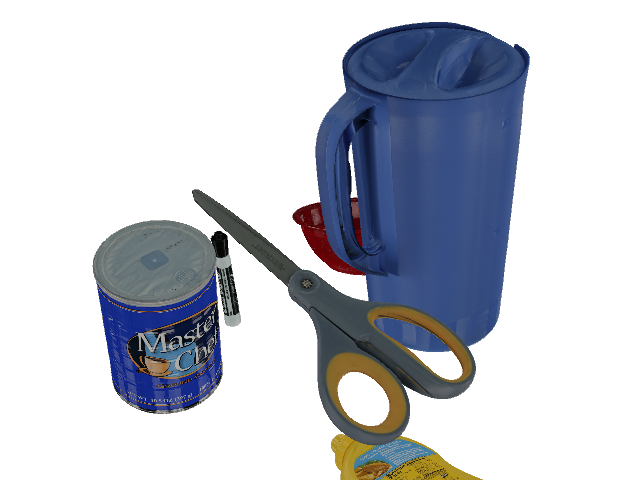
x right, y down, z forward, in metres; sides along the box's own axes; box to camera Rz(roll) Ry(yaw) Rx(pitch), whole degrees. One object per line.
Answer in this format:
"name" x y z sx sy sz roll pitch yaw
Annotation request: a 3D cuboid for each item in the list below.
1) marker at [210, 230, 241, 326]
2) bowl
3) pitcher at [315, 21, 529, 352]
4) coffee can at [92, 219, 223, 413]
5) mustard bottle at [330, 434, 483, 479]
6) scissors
"marker" -0.107 0.043 1.211 0.020 0.121 0.020 -5 30 3
"bowl" 0.053 -0.003 1.078 0.162 0.055 0.162 -2 13 0
"pitcher" 0.080 -0.032 0.820 0.149 0.243 0.145 0 34 6
"coffee can" -0.140 0.068 0.936 0.103 0.140 0.103 0 41 -1
"mustard bottle" 0.074 0.219 0.953 0.096 0.058 0.192 -20 28 -33
"scissors" -0.011 0.044 0.603 0.202 0.096 0.016 26 -34 13
